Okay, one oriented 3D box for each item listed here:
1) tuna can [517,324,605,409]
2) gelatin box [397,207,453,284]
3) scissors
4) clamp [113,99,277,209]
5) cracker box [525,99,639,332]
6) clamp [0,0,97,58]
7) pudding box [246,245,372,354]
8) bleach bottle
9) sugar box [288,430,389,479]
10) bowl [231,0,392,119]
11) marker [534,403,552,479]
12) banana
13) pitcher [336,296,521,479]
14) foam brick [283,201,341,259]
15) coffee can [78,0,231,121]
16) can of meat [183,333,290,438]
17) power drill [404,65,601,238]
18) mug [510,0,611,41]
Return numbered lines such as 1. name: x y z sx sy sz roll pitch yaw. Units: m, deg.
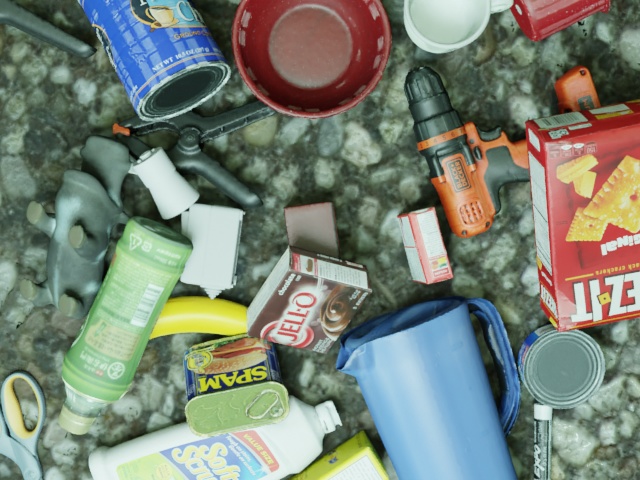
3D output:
1. tuna can: 0.250 0.130 1.111 0.086 0.034 0.086 0 98 -2
2. gelatin box: 0.106 0.005 1.085 0.030 0.089 0.073 -15 91 -4
3. scissors: -0.321 0.239 1.117 0.096 0.016 0.202 -5 91 1
4. clamp: -0.127 -0.089 1.098 0.171 0.039 0.120 -1 67 2
5. cracker box: 0.299 -0.026 1.059 0.164 0.072 0.214 -11 115 0
6. clamp: -0.336 -0.268 1.100 0.210 0.036 0.164 -1 90 0
7. pudding box: -0.013 0.062 1.067 0.090 0.039 0.114 14 132 -21
8. bleach bottle: -0.101 0.218 1.098 0.250 0.068 0.102 -22 93 -3
9. sugar box: -0.016 0.264 1.084 0.176 0.093 0.048 -31 90 -1
10. bowl: -0.009 -0.203 1.097 0.162 0.055 0.162 0 91 -1
11. marker: 0.235 0.233 1.125 0.020 0.020 0.121 0 91 -1
12. banana: -0.151 0.092 1.110 0.198 0.037 0.069 -15 114 1
13. pitcher: 0.129 0.182 1.076 0.149 0.144 0.243 -18 95 18
14. foam brick: -0.007 0.001 1.101 0.051 0.053 0.078 -8 90 -2
15. coffee can: -0.165 -0.204 1.058 0.103 0.103 0.140 -28 80 -1
16. can of meat: -0.087 0.144 1.079 0.102 0.084 0.057 -11 127 -4
17. power drill: 0.194 -0.115 1.103 0.187 0.057 0.184 -20 95 2
18. mug: 0.231 -0.265 1.085 0.081 0.093 0.117 -27 92 4
